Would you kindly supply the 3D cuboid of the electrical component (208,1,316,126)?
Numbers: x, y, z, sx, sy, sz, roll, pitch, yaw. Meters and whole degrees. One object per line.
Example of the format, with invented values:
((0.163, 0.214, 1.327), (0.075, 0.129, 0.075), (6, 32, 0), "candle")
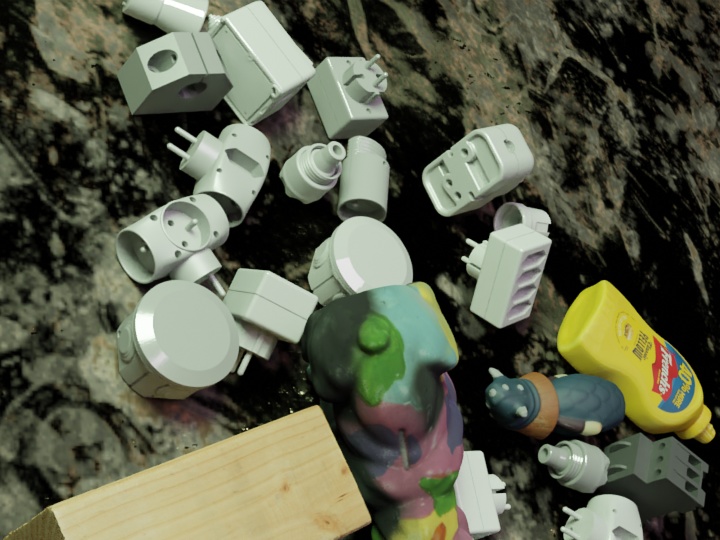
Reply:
((-0.094, -0.183, 0.924), (0.096, 0.062, 0.061), (52, 45, -2), "electrical component")

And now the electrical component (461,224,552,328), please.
((0.125, -0.003, 0.995), (0.047, 0.083, 0.076), (-17, 39, -43), "electrical component")

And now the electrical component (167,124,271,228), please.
((-0.118, -0.085, 0.862), (0.079, 0.043, 0.077), (33, 49, -20), "electrical component")

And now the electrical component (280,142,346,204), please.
((-0.036, -0.087, 0.914), (0.043, 0.062, 0.043), (19, 55, -30), "electrical component")

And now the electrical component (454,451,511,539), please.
((0.092, 0.185, 0.873), (0.077, 0.047, 0.065), (6, 62, -36), "electrical component")

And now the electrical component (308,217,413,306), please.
((0.000, 0.000, 0.902), (0.080, 0.051, 0.080), (19, 55, -30), "electrical component")

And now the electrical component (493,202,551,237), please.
((0.162, -0.045, 1.067), (0.046, 0.040, 0.040), (5, 63, -43), "electrical component")

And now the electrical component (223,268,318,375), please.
((-0.078, 0.043, 0.811), (0.047, 0.066, 0.076), (29, 80, -23), "electrical component")

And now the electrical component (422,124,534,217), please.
((0.114, -0.095, 1.016), (0.059, 0.095, 0.053), (-17, 77, -43), "electrical component")

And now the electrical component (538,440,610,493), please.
((0.188, 0.172, 0.960), (0.062, 0.043, 0.043), (22, 54, -25), "electrical component")

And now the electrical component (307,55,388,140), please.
((-0.001, -0.166, 0.978), (0.047, 0.077, 0.065), (-10, 72, -42), "electrical component")

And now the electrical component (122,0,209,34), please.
((-0.166, -0.220, 0.903), (0.065, 0.044, 0.044), (20, 55, -23), "electrical component")

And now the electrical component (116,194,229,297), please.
((-0.130, -0.009, 0.808), (0.077, 0.044, 0.079), (-32, 88, -45), "electrical component")

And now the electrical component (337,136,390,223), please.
((0.004, -0.083, 0.959), (0.043, 0.043, 0.081), (24, 53, -27), "electrical component")

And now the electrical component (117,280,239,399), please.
((-0.131, 0.052, 0.767), (0.080, 0.051, 0.080), (19, 55, -30), "electrical component")

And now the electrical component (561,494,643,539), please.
((0.206, 0.233, 0.939), (0.079, 0.043, 0.077), (32, 50, -21), "electrical component")
